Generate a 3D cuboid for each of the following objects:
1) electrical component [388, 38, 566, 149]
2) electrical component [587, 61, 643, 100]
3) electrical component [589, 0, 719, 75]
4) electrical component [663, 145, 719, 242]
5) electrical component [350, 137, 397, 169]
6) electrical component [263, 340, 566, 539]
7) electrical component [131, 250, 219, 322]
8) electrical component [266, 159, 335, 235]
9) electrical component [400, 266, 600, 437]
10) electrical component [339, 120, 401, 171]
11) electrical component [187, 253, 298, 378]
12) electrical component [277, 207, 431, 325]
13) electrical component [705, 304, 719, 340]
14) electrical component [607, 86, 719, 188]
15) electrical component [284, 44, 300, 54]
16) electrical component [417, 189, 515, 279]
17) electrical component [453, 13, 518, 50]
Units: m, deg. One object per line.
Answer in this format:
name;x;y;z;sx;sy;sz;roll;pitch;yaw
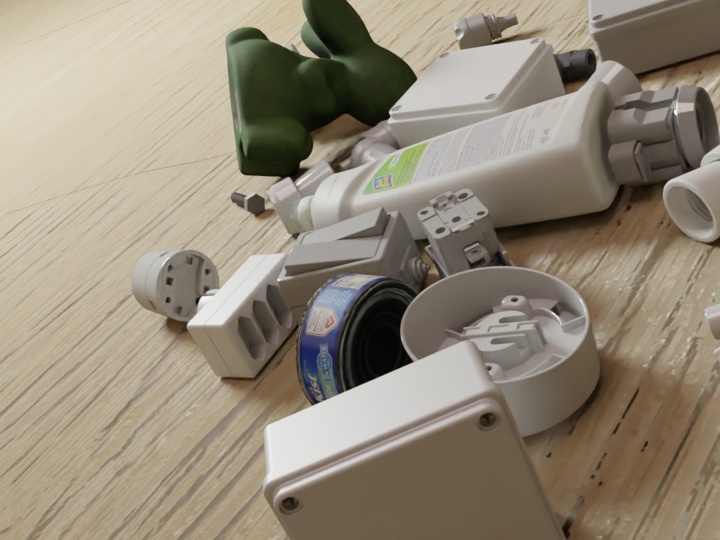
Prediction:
electrical component;0.097;-0.136;0.883;0.109;0.056;0.108;-1;37;38
electrical component;0.176;-0.122;0.814;0.065;0.044;0.044;-40;31;-15
electrical component;0.249;-0.214;0.893;0.109;0.056;0.108;-14;30;20
electrical component;0.220;-0.049;0.652;0.055;0.045;0.045;-34;29;-16
electrical component;0.019;-0.084;0.878;0.040;0.040;0.046;-34;34;-15
electrical component;0.026;0.104;0.485;0.109;0.108;0.056;-24;26;4
electrical component;-0.145;0.010;0.838;0.055;0.055;0.047;-43;29;-28
electrical component;-0.043;-0.059;0.880;0.055;0.045;0.045;-28;28;-4
electrical component;0.079;0.043;0.589;0.099;0.064;0.099;-20;29;11
electrical component;0.011;-0.101;0.919;0.061;0.035;0.035;-33;29;-9
electrical component;-0.090;0.032;0.764;0.076;0.047;0.083;-3;35;38
electrical component;0.000;0.000;0.729;0.096;0.061;0.061;-12;31;24
electrical component;0.209;0.018;0.549;0.062;0.048;0.048;-21;28;23
electrical component;0.205;-0.091;0.722;0.057;0.058;0.078;-9;32;34
electrical component;-0.065;-0.164;1.054;0.047;0.083;0.075;-20;67;11
electrical component;0.069;-0.014;0.695;0.042;0.063;0.081;-26;31;-3
electrical component;0.124;-0.236;1.053;0.061;0.035;0.035;-18;29;9
